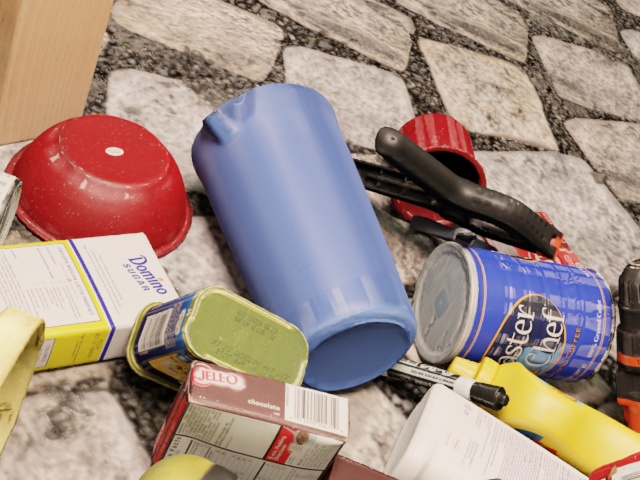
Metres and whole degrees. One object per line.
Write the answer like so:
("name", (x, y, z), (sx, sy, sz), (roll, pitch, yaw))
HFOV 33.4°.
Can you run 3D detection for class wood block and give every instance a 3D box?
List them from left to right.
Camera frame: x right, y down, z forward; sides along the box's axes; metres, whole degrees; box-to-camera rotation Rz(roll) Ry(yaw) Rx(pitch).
("wood block", (-0.238, -0.190, 0.886), (0.090, 0.206, 0.090), (-18, 55, -42))

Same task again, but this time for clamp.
("clamp", (0.120, -0.038, 0.935), (0.210, 0.164, 0.036), (24, 82, 0))

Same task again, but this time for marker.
("marker", (0.093, 0.110, 0.832), (0.121, 0.020, 0.020), (12, 24, 39))

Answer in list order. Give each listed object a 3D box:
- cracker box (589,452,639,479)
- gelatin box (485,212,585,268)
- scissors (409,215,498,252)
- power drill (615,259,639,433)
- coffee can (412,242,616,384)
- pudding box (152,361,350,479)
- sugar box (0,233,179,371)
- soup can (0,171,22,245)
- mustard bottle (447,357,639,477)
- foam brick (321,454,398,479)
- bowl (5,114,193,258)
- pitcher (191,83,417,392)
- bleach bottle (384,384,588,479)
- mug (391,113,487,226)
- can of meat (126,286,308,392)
("cracker box", (0.273, 0.254, 0.708), (0.213, 0.072, 0.164), (28, 49, -27))
("gelatin box", (0.211, 0.010, 1.058), (0.073, 0.030, 0.089), (0, 44, -30))
("scissors", (0.111, -0.008, 0.952), (0.096, 0.016, 0.201), (22, 0, 20))
("power drill", (0.309, 0.086, 0.930), (0.057, 0.184, 0.187), (3, 18, 37))
("coffee can", (0.163, 0.063, 0.908), (0.140, 0.103, 0.103), (10, 40, -20))
("pudding box", (-0.048, 0.133, 0.715), (0.113, 0.090, 0.039), (17, 41, -13))
("sugar box", (-0.193, 0.046, 0.769), (0.175, 0.048, 0.093), (-3, 47, -38))
("soup can", (-0.280, -0.031, 0.789), (0.102, 0.069, 0.068), (20, 38, -9))
("mustard bottle", (0.187, 0.146, 0.838), (0.191, 0.058, 0.096), (30, -7, 6))
("foam brick", (0.032, 0.193, 0.722), (0.078, 0.051, 0.053), (24, 38, -4))
("bowl", (-0.177, -0.055, 0.889), (0.162, 0.055, 0.162), (16, 39, -13))
("pitcher", (-0.006, 0.001, 0.876), (0.149, 0.145, 0.243), (-8, 52, -19))
("bleach bottle", (0.170, 0.208, 0.777), (0.251, 0.068, 0.102), (31, 38, 2))
("mug", (0.120, -0.064, 1.056), (0.117, 0.093, 0.081), (46, 24, -27))
("can of meat", (-0.070, 0.076, 0.744), (0.102, 0.084, 0.057), (29, 62, -26))
